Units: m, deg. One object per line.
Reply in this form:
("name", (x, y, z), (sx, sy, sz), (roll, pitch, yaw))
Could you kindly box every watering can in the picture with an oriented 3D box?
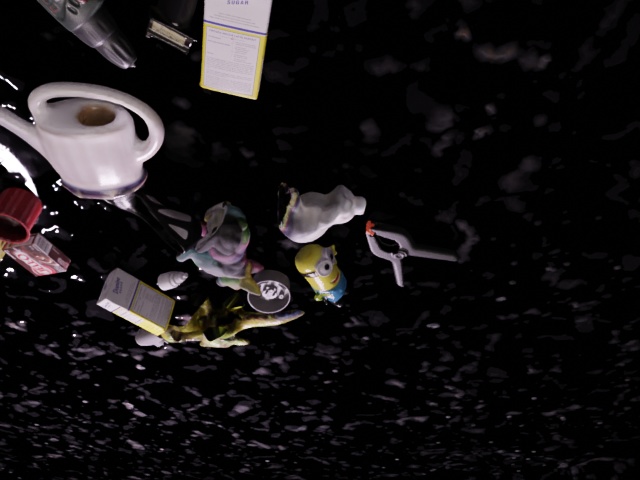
("watering can", (-0.436, -0.174, 0.881), (0.348, 0.106, 0.219), (3, 138, -1))

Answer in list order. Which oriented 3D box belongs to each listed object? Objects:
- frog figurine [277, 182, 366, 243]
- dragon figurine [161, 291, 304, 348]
("frog figurine", (0.003, -0.050, 0.987), (0.159, 0.123, 0.137), (10, 172, -20))
("dragon figurine", (-0.241, 0.229, 1.349), (0.410, 0.124, 0.238), (1, 156, 1))
